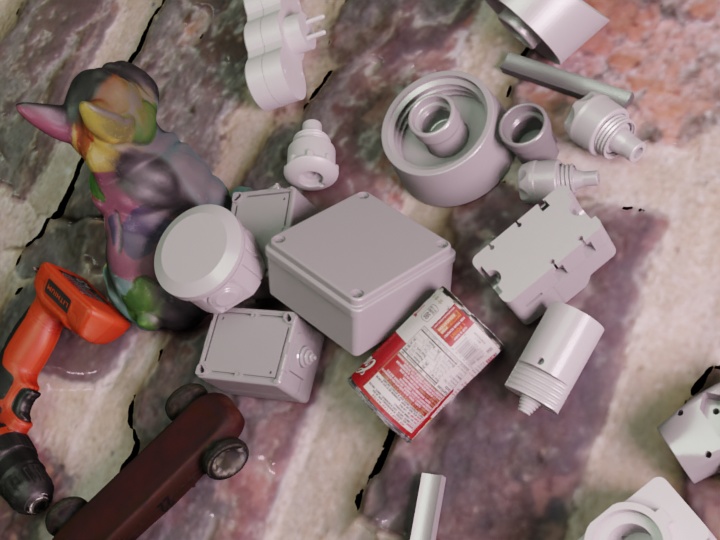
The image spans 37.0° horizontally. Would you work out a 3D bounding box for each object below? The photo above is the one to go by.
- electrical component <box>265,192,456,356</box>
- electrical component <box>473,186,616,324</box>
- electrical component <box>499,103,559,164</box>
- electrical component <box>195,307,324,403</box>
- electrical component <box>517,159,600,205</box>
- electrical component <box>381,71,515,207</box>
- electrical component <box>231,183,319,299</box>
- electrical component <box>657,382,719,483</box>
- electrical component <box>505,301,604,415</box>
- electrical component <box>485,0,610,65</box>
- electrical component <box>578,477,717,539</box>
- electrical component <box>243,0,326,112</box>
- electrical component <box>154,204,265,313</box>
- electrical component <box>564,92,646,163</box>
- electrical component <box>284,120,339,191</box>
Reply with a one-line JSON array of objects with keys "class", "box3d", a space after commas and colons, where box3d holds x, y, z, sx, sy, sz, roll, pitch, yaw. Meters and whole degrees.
[{"class": "electrical component", "box3d": [0.000, 0.000, 0.845, 0.109, 0.056, 0.109, -30, 47, -33]}, {"class": "electrical component", "box3d": [0.140, -0.009, 0.806, 0.089, 0.056, 0.050, -40, 55, 5]}, {"class": "electrical component", "box3d": [0.137, -0.105, 0.859, 0.040, 0.046, 0.040, -11, 62, 22]}, {"class": "electrical component", "box3d": [-0.073, 0.070, 0.874, 0.096, 0.061, 0.061, 3, 68, 28]}, {"class": "electrical component", "box3d": [0.156, -0.070, 0.840, 0.061, 0.035, 0.035, -3, 66, 24]}, {"class": "electrical component", "box3d": [0.069, -0.113, 0.889, 0.108, 0.060, 0.108, -11, 62, 22]}, {"class": "electrical component", "box3d": [-0.073, -0.027, 0.920, 0.062, 0.061, 0.096, -4, 66, 25]}, {"class": "electrical component", "box3d": [0.248, 0.116, 0.698, 0.077, 0.043, 0.079, -34, 56, 9]}, {"class": "electrical component", "box3d": [0.138, 0.068, 0.777, 0.043, 0.043, 0.081, 25, 80, 34]}, {"class": "electrical component", "box3d": [0.149, -0.217, 0.878, 0.064, 0.099, 0.099, -47, 55, 8]}, {"class": "electrical component", "box3d": [0.203, 0.215, 0.662, 0.089, 0.062, 0.150, -41, 55, 5]}, {"class": "electrical component", "box3d": [-0.066, -0.220, 1.015, 0.074, 0.052, 0.138, -15, 61, 20]}, {"class": "electrical component", "box3d": [-0.120, -0.008, 0.865, 0.080, 0.051, 0.080, -11, 63, 22]}, {"class": "electrical component", "box3d": [0.193, -0.107, 0.833, 0.043, 0.043, 0.062, -46, 56, 1]}, {"class": "electrical component", "box3d": [-0.043, -0.105, 0.954, 0.048, 0.048, 0.062, -15, 54, 21]}]
